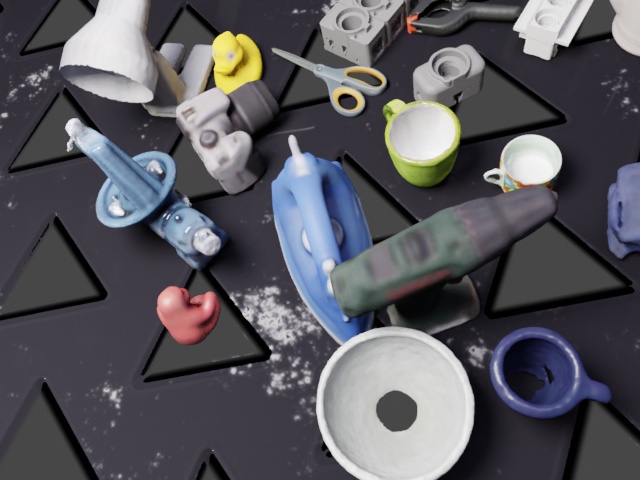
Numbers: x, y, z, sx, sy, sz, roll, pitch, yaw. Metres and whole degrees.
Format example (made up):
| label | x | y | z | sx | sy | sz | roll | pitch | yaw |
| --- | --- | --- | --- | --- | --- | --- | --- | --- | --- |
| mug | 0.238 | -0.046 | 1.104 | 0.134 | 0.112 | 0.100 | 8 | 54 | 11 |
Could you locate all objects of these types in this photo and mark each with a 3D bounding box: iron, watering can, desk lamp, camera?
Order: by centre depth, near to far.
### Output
| label | x | y | z | sx | sy | sz | roll | pitch | yaw |
| --- | --- | --- | --- | --- | --- | --- | --- | --- | --- |
| iron | 0.006 | 0.002 | 0.690 | 0.118 | 0.142 | 0.258 | -18 | 64 | 2 |
| watering can | 0.446 | -0.337 | 0.734 | 0.172 | 0.194 | 0.101 | -10 | 64 | 6 |
| camera | -0.121 | -0.164 | 0.812 | 0.137 | 0.101 | 0.143 | -34 | 64 | -6 |
| desk lamp | -0.256 | -0.266 | 0.820 | 0.117 | 0.214 | 0.203 | 8 | 67 | 14 |

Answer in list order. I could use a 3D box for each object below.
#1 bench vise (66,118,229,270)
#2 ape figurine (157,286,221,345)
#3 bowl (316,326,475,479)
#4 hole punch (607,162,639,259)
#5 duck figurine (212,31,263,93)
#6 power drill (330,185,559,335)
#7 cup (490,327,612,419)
| label | x | y | z | sx | sy | sz | roll | pitch | yaw |
| --- | --- | --- | --- | --- | --- | --- | --- | --- | --- |
| bench vise | -0.207 | -0.065 | 0.716 | 0.207 | 0.220 | 0.121 | 16 | 70 | 17 |
| ape figurine | -0.170 | 0.086 | 0.711 | 0.077 | 0.092 | 0.076 | 7 | 67 | 14 |
| bowl | 0.083 | 0.185 | 0.630 | 0.167 | 0.075 | 0.167 | -4 | 65 | 9 |
| hole punch | 0.392 | -0.039 | 0.665 | 0.101 | 0.091 | 0.109 | 5 | 67 | 13 |
| duck figurine | -0.133 | -0.280 | 0.875 | 0.077 | 0.086 | 0.104 | 9 | 68 | 14 |
| power drill | 0.129 | 0.033 | 0.616 | 0.229 | 0.209 | 0.075 | -21 | 64 | 1 |
| cup | 0.237 | 0.151 | 0.605 | 0.117 | 0.095 | 0.092 | 15 | 69 | 17 |
